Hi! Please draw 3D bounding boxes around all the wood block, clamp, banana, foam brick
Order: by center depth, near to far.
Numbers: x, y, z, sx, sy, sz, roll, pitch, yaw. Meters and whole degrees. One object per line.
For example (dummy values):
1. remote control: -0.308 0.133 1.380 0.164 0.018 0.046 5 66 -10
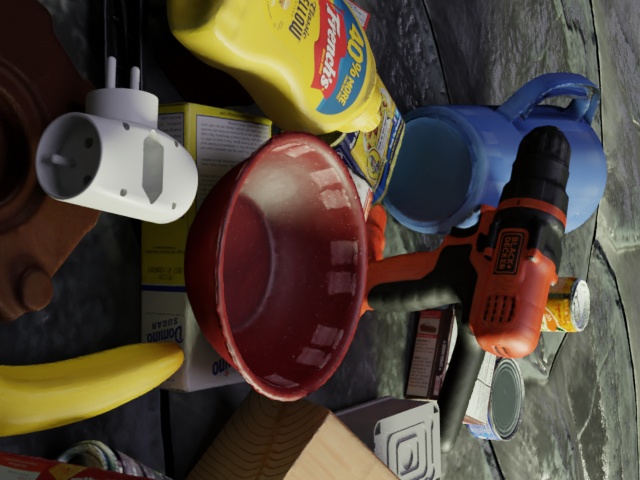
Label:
1. banana: -0.144 0.075 0.556 0.037 0.070 0.197 63 18 18
2. clamp: -0.117 -0.165 0.605 0.120 0.039 0.171 76 15 -66
3. foam brick: -0.061 -0.130 0.701 0.051 0.053 0.078 59 44 -39
4. wood block: 0.018 0.199 0.719 0.206 0.090 0.090 48 68 -28
5. clamp: 0.145 0.061 0.916 0.164 0.036 0.210 -36 137 -51

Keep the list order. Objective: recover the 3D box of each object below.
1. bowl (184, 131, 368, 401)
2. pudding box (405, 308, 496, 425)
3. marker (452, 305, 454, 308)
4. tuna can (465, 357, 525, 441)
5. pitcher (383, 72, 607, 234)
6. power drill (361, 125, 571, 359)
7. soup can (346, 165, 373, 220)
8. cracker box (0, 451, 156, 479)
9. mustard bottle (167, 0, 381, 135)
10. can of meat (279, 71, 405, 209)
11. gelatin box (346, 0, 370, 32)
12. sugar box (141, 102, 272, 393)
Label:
1. bowl: -0.033 0.015 0.651 0.161 0.055 0.162 -4 95 -57
2. pudding box: 0.126 0.119 0.997 0.113 0.039 0.090 33 63 -54
3. marker: 0.158 0.037 1.068 0.121 0.020 0.020 -57 134 -41
4. tuna can: 0.175 0.159 1.076 0.086 0.034 0.086 3 86 -57
5. pitcher: 0.162 -0.072 0.973 0.242 0.145 0.149 -4 88 -54
6. power drill: 0.094 -0.003 0.815 0.057 0.188 0.184 44 55 -46
7. soup can: -0.005 0.001 0.769 0.068 0.069 0.102 47 51 -46
8. cracker box: -0.103 0.195 0.521 0.072 0.164 0.213 -58 135 -37
9. mustard bottle: -0.014 -0.120 0.668 0.191 0.058 0.096 38 58 -50
10. can of meat: 0.021 -0.085 0.824 0.084 0.058 0.102 52 48 -46
11. gelatin box: -0.009 -0.147 0.778 0.073 0.030 0.089 30 59 -21
12. sugar box: -0.072 0.005 0.687 0.093 0.048 0.176 1 92 -57
